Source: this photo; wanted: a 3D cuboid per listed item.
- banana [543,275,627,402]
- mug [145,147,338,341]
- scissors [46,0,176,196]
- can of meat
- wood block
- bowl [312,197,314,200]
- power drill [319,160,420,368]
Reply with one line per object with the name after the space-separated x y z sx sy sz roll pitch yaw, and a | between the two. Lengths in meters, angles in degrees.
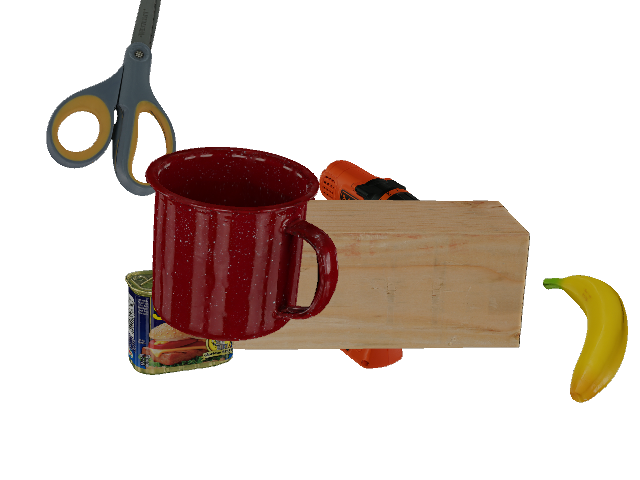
0.263 0.085 1.028 0.070 0.037 0.197 -29 23 18 | banana
-0.040 0.006 0.581 0.117 0.081 0.093 19 27 27 | mug
-0.148 -0.123 0.753 0.096 0.202 0.016 -1 -24 -20 | scissors
-0.130 0.074 0.997 0.102 0.084 0.057 -5 20 -24 | can of meat
0.037 0.024 0.784 0.206 0.090 0.091 0 17 -5 | wood block
-0.089 -0.031 1.320 0.162 0.055 0.162 4 25 -2 | bowl
0.057 0.030 1.070 0.057 0.188 0.185 -9 29 -32 | power drill
